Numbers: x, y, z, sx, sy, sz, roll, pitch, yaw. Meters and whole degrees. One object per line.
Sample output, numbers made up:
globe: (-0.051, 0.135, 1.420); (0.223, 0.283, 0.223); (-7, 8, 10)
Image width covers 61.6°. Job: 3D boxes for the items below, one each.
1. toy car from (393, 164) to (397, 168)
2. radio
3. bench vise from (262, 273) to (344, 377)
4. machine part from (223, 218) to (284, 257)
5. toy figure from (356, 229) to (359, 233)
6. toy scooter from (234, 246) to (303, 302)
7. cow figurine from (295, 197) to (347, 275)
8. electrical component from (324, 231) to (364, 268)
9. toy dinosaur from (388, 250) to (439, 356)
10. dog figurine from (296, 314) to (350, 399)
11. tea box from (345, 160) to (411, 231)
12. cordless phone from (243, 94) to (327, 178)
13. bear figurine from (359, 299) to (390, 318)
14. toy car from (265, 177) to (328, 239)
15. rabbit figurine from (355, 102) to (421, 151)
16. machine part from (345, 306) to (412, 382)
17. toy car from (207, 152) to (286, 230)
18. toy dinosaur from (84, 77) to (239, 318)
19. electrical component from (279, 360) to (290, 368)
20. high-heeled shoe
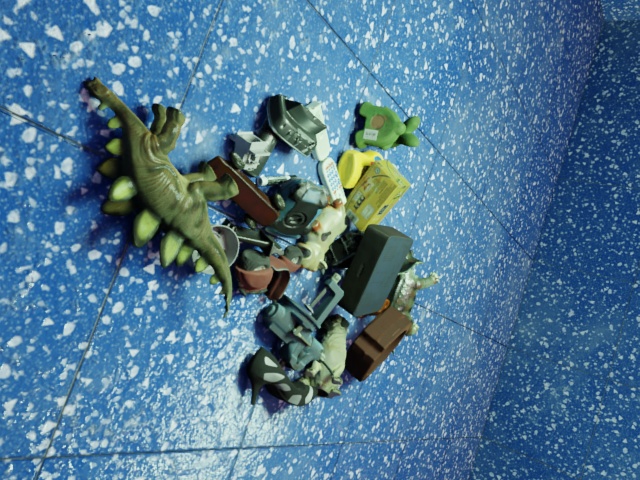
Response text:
toy car: (0.166, -0.126, 1.515); (0.202, 0.056, 0.073); (-59, 147, -20)
radio: (0.138, 0.076, 1.350); (0.131, 0.073, 0.229); (0, 119, -51)
bench vise: (-0.018, 0.189, 1.296); (0.223, 0.129, 0.240); (46, 76, -21)
machine part: (-0.142, -0.003, 1.132); (0.139, 0.084, 0.039); (19, 113, -38)
toy figure: (0.136, 0.006, 1.513); (0.064, 0.058, 0.154); (-35, 138, 2)
toy scooter: (-0.120, 0.084, 1.190); (0.184, 0.075, 0.135); (-7, 124, -46)
cow figurine: (-0.003, -0.004, 1.312); (0.195, 0.086, 0.127); (-49, 130, -32)
electrical component: (0.083, 0.027, 1.402); (0.134, 0.115, 0.058); (5, 60, -54)
toy dinosaur: (0.249, 0.193, 1.688); (0.192, 0.131, 0.404); (6, 101, -41)
dog figurine: (0.023, 0.313, 1.452); (0.172, 0.121, 0.190); (120, -8, -49)
tea box: (0.140, -0.113, 1.385); (0.068, 0.098, 0.169); (-11, 148, -51)
cordless phone: (-0.082, -0.202, 1.157); (0.146, 0.089, 0.184); (30, 88, -53)
bear figurine: (0.148, 0.153, 1.530); (0.120, 0.132, 0.195); (-17, 116, -7)
toy car: (-0.057, -0.084, 1.185); (0.109, 0.103, 0.161); (13, 132, -31)
rabbit figurine: (0.187, -0.294, 1.426); (0.170, 0.159, 0.121); (4, 89, -69)
machine part: (0.164, 0.300, 1.565); (0.201, 0.087, 0.201); (-34, 155, -38)
toy car: (-0.153, -0.098, 1.069); (0.089, 0.053, 0.202); (-33, 131, 15)
toy dinosaur: (-0.250, -0.063, 0.926); (0.198, 0.105, 0.470); (-44, 120, -17)
electrical component: (-0.059, 0.286, 1.368); (0.078, 0.045, 0.102); (31, 71, -23)
high-heeled shoe: (-0.082, 0.325, 1.309); (0.248, 0.086, 0.145); (9, 95, -48)
